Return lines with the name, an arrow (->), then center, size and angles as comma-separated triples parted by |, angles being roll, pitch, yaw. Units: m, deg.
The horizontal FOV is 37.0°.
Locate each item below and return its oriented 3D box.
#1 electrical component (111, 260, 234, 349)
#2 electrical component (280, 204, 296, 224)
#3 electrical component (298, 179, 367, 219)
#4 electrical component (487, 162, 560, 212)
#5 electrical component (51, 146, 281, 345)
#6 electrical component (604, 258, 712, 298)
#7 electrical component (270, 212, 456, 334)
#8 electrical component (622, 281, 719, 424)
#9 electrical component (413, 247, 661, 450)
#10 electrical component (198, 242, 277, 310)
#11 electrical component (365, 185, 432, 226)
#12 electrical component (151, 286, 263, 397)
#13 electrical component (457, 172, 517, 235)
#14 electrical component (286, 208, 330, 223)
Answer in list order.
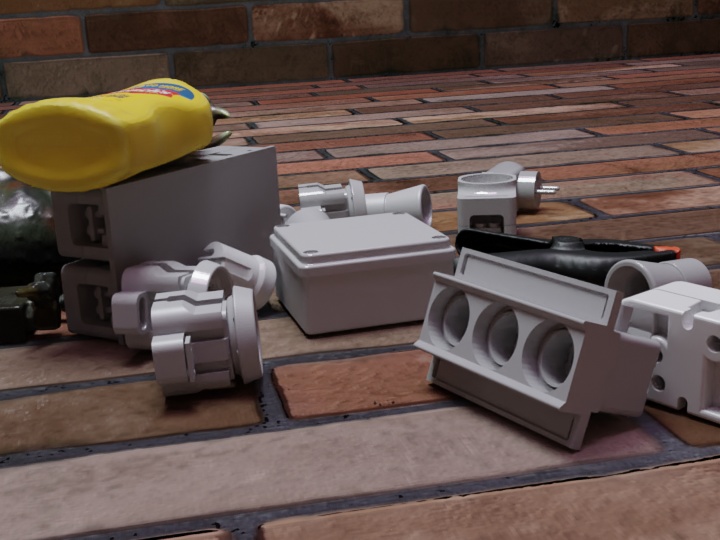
electrical component -> -0.116, 0.022, 0.695 | 0.057, 0.058, 0.078 | 0, 9, 15
electrical component -> -0.090, -0.041, 0.967 | 0.078, 0.040, 0.040 | 9, 19, 39
electrical component -> -0.024, -0.050, 0.957 | 0.057, 0.058, 0.078 | -7, 15, -3
electrical component -> 0.155, -0.079, 1.056 | 0.079, 0.043, 0.077 | 3, 16, 21
electrical component -> -0.137, -0.026, 0.791 | 0.060, 0.105, 0.186 | 6, 17, 31
electrical component -> 0.199, 0.012, 0.707 | 0.065, 0.044, 0.044 | -7, 14, -34
electrical component -> 0.000, 0.000, 0.760 | 0.109, 0.056, 0.109 | -7, 15, -14
electrical component -> 0.187, 0.042, 0.562 | 0.059, 0.053, 0.095 | -14, 20, -38
electrical component -> 0.093, 0.039, 0.572 | 0.063, 0.078, 0.121 | 13, 4, -34
electrical component -> -0.089, 0.004, 0.762 | 0.046, 0.040, 0.040 | 26, -5, -37
electrical component -> 0.030, -0.055, 0.998 | 0.065, 0.044, 0.044 | -3, 14, 18
electrical component -> -0.088, 0.040, 0.625 | 0.057, 0.058, 0.078 | -7, 15, -4
electrical component -> 0.112, -0.053, 0.940 | 0.050, 0.055, 0.089 | -1, 15, 8
electrical component -> -0.034, -0.022, 0.884 | 0.044, 0.044, 0.065 | -7, 20, -16
